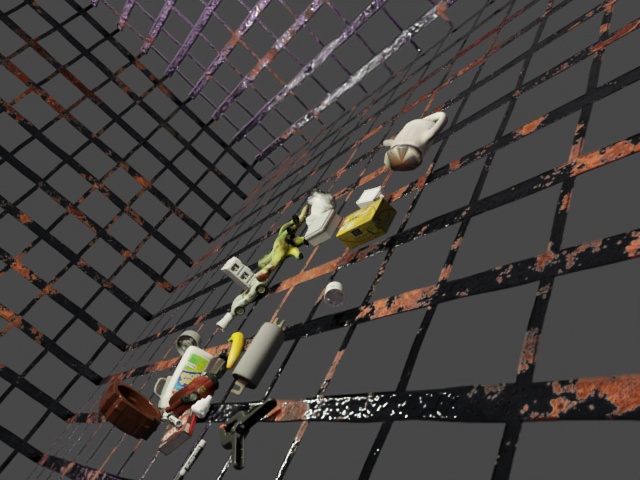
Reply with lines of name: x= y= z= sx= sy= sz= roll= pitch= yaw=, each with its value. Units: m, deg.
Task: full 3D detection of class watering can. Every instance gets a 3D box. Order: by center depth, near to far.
watering can: x=0.288 y=-0.317 z=1.729 sx=0.228 sy=0.103 sz=0.344 roll=-55 pitch=18 yaw=-27

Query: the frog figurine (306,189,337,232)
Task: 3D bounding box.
frog figurine: x=0.006 y=-0.099 z=1.977 sx=0.135 sy=0.122 sz=0.162 roll=-29 pitch=59 yaw=48

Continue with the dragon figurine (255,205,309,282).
dragon figurine: x=-0.158 y=0.024 z=1.979 sx=0.240 sy=0.121 sz=0.419 roll=-34 pitch=18 yaw=27
